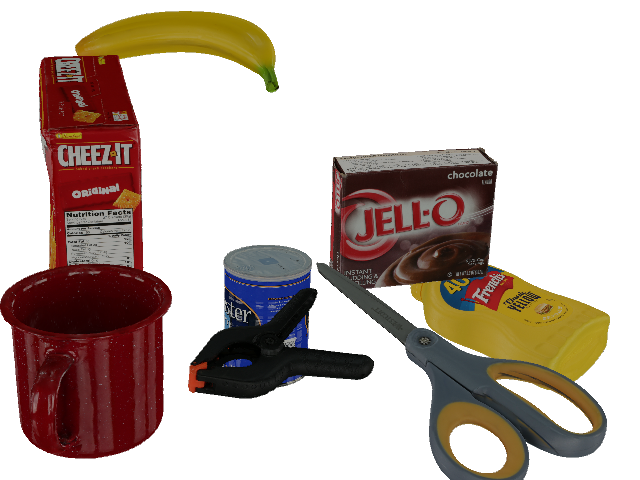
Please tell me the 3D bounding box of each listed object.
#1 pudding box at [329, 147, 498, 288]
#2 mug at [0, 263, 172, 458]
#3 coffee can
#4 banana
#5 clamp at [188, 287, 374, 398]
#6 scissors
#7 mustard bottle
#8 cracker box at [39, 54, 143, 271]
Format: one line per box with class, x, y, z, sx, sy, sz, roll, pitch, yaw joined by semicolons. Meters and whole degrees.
pudding box;0.064;-0.016;0.752;0.113;0.090;0.039;-6;29;-13
mug;-0.131;0.073;0.592;0.093;0.081;0.117;4;23;5
coffee can;-0.063;0.088;1.257;0.103;0.140;0.103;2;20;-1
banana;-0.120;-0.177;0.951;0.198;0.037;0.069;10;46;17
clamp;-0.048;0.098;1.003;0.171;0.039;0.120;-7;36;-22
scissors;0.051;0.071;0.568;0.202;0.016;0.096;23;44;31
mustard bottle;0.150;0.062;0.944;0.192;0.058;0.096;25;40;38
cracker box;-0.182;-0.020;0.844;0.072;0.214;0.164;-4;28;-15
